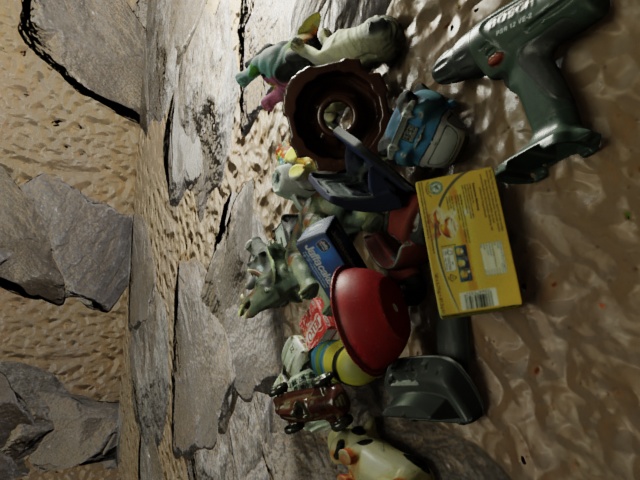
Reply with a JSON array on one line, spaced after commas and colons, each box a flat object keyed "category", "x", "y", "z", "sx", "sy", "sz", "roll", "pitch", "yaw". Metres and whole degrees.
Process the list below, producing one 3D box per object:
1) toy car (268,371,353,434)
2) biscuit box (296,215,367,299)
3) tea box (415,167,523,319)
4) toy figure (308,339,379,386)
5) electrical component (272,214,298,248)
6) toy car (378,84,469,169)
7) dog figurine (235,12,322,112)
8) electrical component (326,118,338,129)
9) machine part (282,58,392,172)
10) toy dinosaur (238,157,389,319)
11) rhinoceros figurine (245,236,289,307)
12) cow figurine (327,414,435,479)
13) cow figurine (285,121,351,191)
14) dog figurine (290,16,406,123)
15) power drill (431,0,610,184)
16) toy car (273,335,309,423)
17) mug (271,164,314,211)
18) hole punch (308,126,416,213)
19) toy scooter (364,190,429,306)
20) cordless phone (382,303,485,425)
[{"category": "toy car", "x": -0.025, "y": 0.279, "z": 0.905, "sx": 0.202, "sy": 0.053, "sz": 0.089, "roll": -26, "pitch": 89, "yaw": 47}, {"category": "biscuit box", "x": 0.042, "y": 0.064, "z": 0.828, "sx": 0.059, "sy": 0.063, "sz": 0.202, "roll": -23, "pitch": 109, "yaw": 29}, {"category": "tea box", "x": 0.179, "y": 0.006, "z": 0.658, "sx": 0.068, "sy": 0.098, "sz": 0.169, "roll": 41, "pitch": -138, "yaw": -71}, {"category": "toy figure", "x": 0.038, "y": 0.210, "z": 0.919, "sx": 0.180, "sy": 0.089, "sz": 0.082, "roll": -16, "pitch": 109, "yaw": 55}, {"category": "electrical component", "x": -0.059, "y": 0.010, "z": 1.133, "sx": 0.074, "sy": 0.048, "sz": 0.119, "roll": -54, "pitch": 46, "yaw": 46}, {"category": "toy car", "x": 0.147, "y": -0.142, "z": 0.718, "sx": 0.103, "sy": 0.161, "sz": 0.109, "roll": 26, "pitch": 110, "yaw": 10}, {"category": "dog figurine", "x": -0.049, "y": -0.360, "z": 1.063, "sx": 0.219, "sy": 0.108, "sz": 0.191, "roll": -26, "pitch": 27, "yaw": 36}, {"category": "electrical component", "x": 0.007, "y": -0.221, "z": 1.047, "sx": 0.094, "sy": 0.021, "sz": 0.063, "roll": 56, "pitch": 136, "yaw": 43}, {"category": "machine part", "x": 0.029, "y": -0.192, "z": 0.841, "sx": 0.056, "sy": 0.179, "sz": 0.179, "roll": -70, "pitch": -13, "yaw": -80}, {"category": "toy dinosaur", "x": -0.003, "y": -0.008, "z": 0.962, "sx": 0.404, "sy": 0.131, "sz": 0.192, "roll": -59, "pitch": 43, "yaw": 20}, {"category": "rhinoceros figurine", "x": -0.125, "y": 0.070, "z": 1.221, "sx": 0.190, "sy": 0.073, "sz": 0.112, "roll": 58, "pitch": 138, "yaw": 43}, {"category": "cow figurine", "x": 0.087, "y": 0.338, "z": 0.827, "sx": 0.195, "sy": 0.127, "sz": 0.085, "roll": 12, "pitch": 102, "yaw": 45}, {"category": "cow figurine", "x": 0.029, "y": -0.145, "z": 0.932, "sx": 0.167, "sy": 0.098, "sz": 0.068, "roll": -28, "pitch": 57, "yaw": 11}, {"category": "dog figurine", "x": 0.060, "y": -0.279, "z": 0.900, "sx": 0.191, "sy": 0.121, "sz": 0.172, "roll": 17, "pitch": 139, "yaw": 42}, {"category": "power drill", "x": 0.228, "y": -0.172, "z": 0.621, "sx": 0.232, "sy": 0.086, "sz": 0.207, "roll": -28, "pitch": 58, "yaw": 54}, {"category": "toy car", "x": -0.058, "y": 0.291, "z": 1.120, "sx": 0.074, "sy": 0.056, "sz": 0.201, "roll": 48, "pitch": 129, "yaw": 49}, {"category": "mug", "x": -0.037, "y": -0.101, "z": 1.038, "sx": 0.081, "sy": 0.107, "sz": 0.109, "roll": -34, "pitch": 58, "yaw": 56}, {"category": "hole punch", "x": 0.055, "y": -0.083, "z": 0.747, "sx": 0.092, "sy": 0.115, "sz": 0.142, "roll": -56, "pitch": 28, "yaw": 8}, {"category": "toy scooter", "x": 0.120, "y": -0.005, "z": 0.799, "sx": 0.135, "sy": 0.075, "sz": 0.183, "roll": 46, "pitch": 133, "yaw": 48}, {"category": "cordless phone", "x": 0.154, "y": 0.160, "z": 0.754, "sx": 0.146, "sy": 0.089, "sz": 0.184, "roll": -27, "pitch": 55, "yaw": 58}]
